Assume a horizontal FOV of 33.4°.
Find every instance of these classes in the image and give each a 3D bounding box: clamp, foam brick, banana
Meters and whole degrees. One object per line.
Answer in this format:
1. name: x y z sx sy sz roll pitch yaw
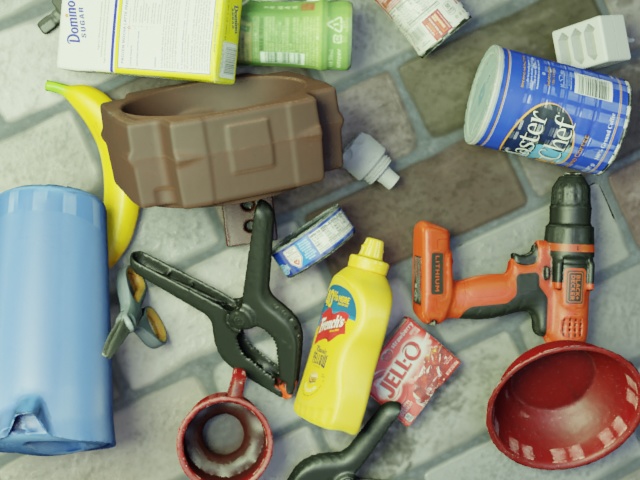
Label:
1. clamp: 0.037 0.252 1.091 0.171 0.039 0.120 -32 97 7
2. foam brick: -0.074 -0.035 1.080 0.053 0.051 0.078 -8 90 -6
3. banana: -0.215 -0.074 1.077 0.070 0.037 0.198 -17 90 8
4. clamp: -0.087 0.070 1.066 0.165 0.036 0.210 -14 112 22

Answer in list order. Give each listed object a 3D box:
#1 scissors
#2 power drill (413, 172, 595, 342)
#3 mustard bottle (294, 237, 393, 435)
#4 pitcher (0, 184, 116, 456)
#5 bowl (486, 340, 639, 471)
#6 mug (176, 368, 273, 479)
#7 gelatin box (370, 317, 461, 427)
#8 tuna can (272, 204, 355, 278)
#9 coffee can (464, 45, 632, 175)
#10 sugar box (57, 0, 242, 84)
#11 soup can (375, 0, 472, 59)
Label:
1. scissors: -0.173 0.090 1.009 0.016 0.202 0.096 -25 116 6
2. power drill: 0.192 0.020 1.101 0.187 0.057 0.184 2 90 -5
3. mustard bottle: 0.030 0.091 1.066 0.058 0.096 0.191 17 87 -22
4. pitcher: -0.257 0.080 1.002 0.144 0.149 0.243 16 66 -46
5. bowl: 0.244 0.157 1.087 0.162 0.055 0.162 -1 122 -3
6. mug: -0.093 0.185 1.062 0.093 0.081 0.117 10 89 -5
7. gelatin box: 0.089 0.136 1.105 0.073 0.030 0.089 40 86 -4
8. tuna can: -0.007 0.001 1.069 0.086 0.086 0.034 -35 95 -5
9. coffee can: 0.229 -0.131 1.083 0.140 0.103 0.103 13 88 -5
10. sugar box: -0.164 -0.201 1.019 0.176 0.048 0.093 9 96 23
11. soup can: 0.098 -0.245 1.089 0.068 0.068 0.102 -40 94 -4
